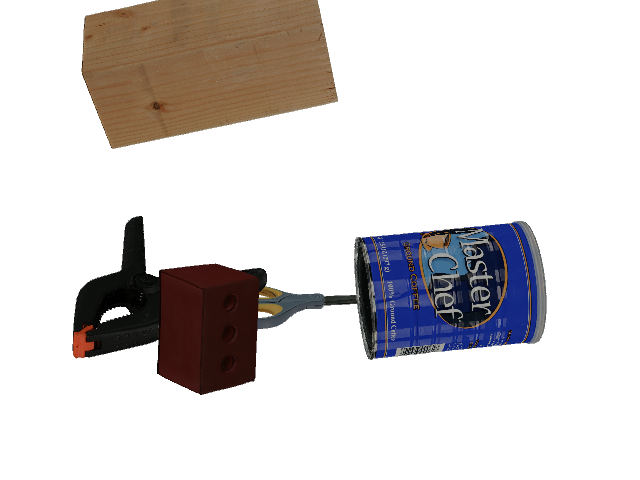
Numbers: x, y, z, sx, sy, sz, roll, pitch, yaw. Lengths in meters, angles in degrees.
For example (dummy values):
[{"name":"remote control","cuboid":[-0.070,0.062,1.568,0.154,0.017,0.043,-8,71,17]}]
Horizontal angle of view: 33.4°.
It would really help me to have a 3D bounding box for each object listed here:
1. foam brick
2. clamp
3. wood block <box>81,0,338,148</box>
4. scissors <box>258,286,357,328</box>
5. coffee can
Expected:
[{"name":"foam brick","cuboid":[-0.079,0.060,0.750,0.052,0.078,0.051,-9,17,-43]},{"name":"clamp","cuboid":[-0.174,0.045,1.024,0.165,0.036,0.209,26,36,25]},{"name":"wood block","cuboid":[-0.097,-0.160,0.944,0.206,0.090,0.091,-11,-45,2]},{"name":"scissors","cuboid":[-0.013,0.076,1.190,0.201,0.016,0.096,5,23,-2]},{"name":"coffee can","cuboid":[0.104,0.041,0.884,0.140,0.103,0.103,-6,0,-4]}]
